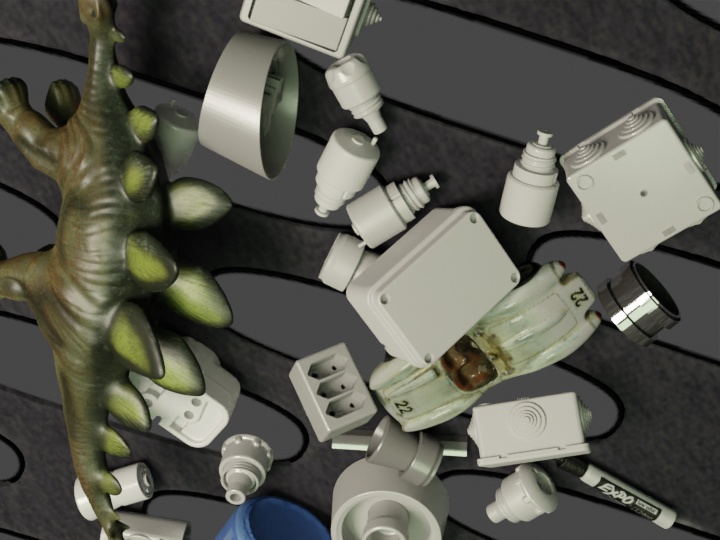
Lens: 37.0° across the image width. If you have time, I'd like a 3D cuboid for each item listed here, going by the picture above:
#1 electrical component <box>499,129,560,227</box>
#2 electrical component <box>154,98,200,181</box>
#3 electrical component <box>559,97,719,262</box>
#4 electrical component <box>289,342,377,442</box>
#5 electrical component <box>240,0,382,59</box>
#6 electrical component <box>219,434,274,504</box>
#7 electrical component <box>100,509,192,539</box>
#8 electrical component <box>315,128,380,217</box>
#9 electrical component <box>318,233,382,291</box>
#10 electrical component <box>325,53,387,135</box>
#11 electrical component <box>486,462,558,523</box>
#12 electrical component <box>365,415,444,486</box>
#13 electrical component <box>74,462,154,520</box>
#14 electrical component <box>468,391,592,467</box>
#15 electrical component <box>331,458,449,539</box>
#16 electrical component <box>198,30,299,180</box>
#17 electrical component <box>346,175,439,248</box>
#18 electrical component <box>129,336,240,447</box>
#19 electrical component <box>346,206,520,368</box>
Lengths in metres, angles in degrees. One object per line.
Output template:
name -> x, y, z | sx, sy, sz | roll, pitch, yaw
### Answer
electrical component -> 0.132, -0.069, 0.817 | 0.040, 0.040, 0.078 | 11, 117, 2
electrical component -> -0.153, -0.094, 0.843 | 0.040, 0.040, 0.078 | 27, 117, -6
electrical component -> 0.210, -0.066, 0.804 | 0.100, 0.048, 0.099 | -32, 108, 20
electrical component -> -0.027, 0.109, 0.915 | 0.047, 0.076, 0.065 | -21, 74, -20
electrical component -> -0.030, -0.194, 0.766 | 0.096, 0.061, 0.061 | 21, 117, -3
electrical component -> -0.105, 0.180, 0.958 | 0.048, 0.062, 0.048 | 3, 124, 5
electrical component -> -0.204, 0.270, 1.027 | 0.077, 0.044, 0.079 | 8, 117, 4
electrical component -> -0.015, -0.074, 0.835 | 0.040, 0.040, 0.078 | 26, 125, -5
electrical component -> 0.000, 0.000, 0.866 | 0.055, 0.045, 0.045 | 26, 117, -5
electrical component -> 0.001, -0.130, 0.808 | 0.035, 0.035, 0.061 | -24, 113, 18
electrical component -> 0.140, 0.202, 0.949 | 0.048, 0.048, 0.062 | 43, 121, -13
electrical component -> 0.039, 0.156, 0.928 | 0.055, 0.045, 0.045 | 27, 116, -7
electrical component -> -0.226, 0.203, 0.999 | 0.065, 0.044, 0.044 | -18, 113, 10
electrical component -> 0.141, 0.132, 0.885 | 0.100, 0.100, 0.048 | -10, 77, 11
electrical component -> 0.025, 0.227, 0.966 | 0.108, 0.060, 0.108 | 3, 116, 6
electrical component -> -0.076, -0.123, 0.788 | 0.064, 0.099, 0.099 | 21, 117, 4
electrical component -> 0.026, -0.049, 0.841 | 0.078, 0.040, 0.040 | -31, 109, 7
electrical component -> -0.154, 0.099, 0.927 | 0.095, 0.059, 0.053 | 37, 115, -11
electrical component -> 0.057, 0.011, 0.827 | 0.113, 0.057, 0.078 | -42, 108, -15
